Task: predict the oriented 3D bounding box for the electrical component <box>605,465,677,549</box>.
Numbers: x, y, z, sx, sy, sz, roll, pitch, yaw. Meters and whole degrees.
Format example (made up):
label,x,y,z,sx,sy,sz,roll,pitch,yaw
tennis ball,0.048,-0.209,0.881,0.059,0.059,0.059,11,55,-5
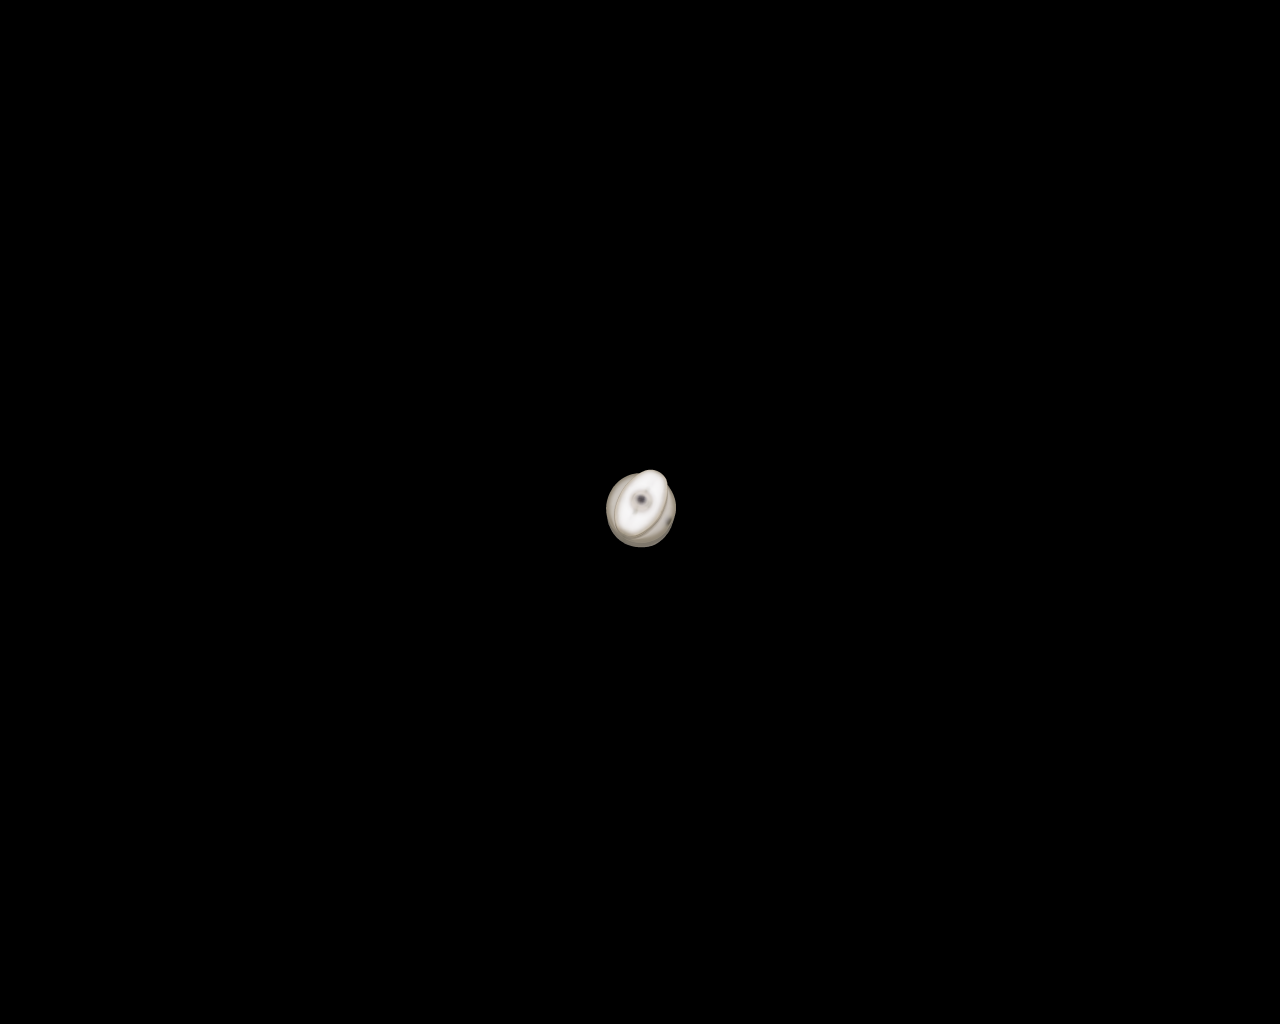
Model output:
label,x,y,z,sx,sy,sz,roll,pitch,yaw
electrical component,0.001,-0.003,0.650,0.043,0.043,0.081,0,-8,0
